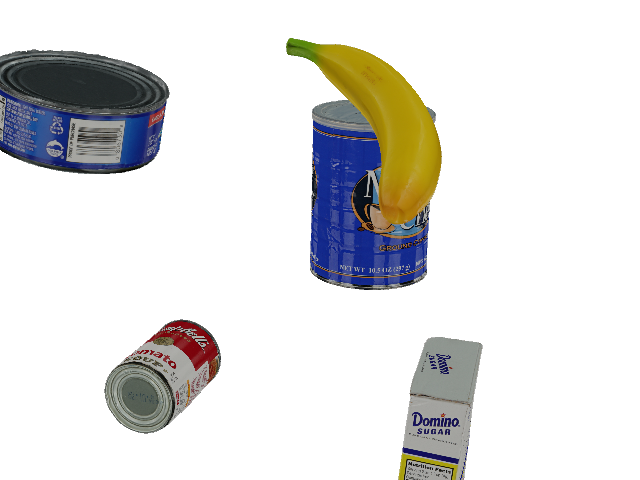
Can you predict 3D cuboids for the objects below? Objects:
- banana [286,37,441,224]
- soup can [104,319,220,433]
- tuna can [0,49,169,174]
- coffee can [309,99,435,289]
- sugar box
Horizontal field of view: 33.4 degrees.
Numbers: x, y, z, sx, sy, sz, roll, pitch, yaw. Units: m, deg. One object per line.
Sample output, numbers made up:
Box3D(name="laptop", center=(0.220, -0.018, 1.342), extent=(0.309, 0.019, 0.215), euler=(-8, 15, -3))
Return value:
Box3D(name="banana", center=(0.038, -0.074, 0.682), extent=(0.069, 0.037, 0.198), euler=(-13, 42, -15))
Box3D(name="soup can", center=(-0.140, 0.120, 0.952), extent=(0.069, 0.068, 0.102), euler=(0, 17, 19))
Box3D(name="tuna can", center=(-0.118, -0.064, 0.520), extent=(0.086, 0.034, 0.086), euler=(10, 24, -5))
Box3D(name="coffee can", center=(0.043, -0.041, 0.905), extent=(0.103, 0.140, 0.103), euler=(1, 18, -1))
Box3D(name="sugar box", center=(0.076, 0.163, 0.731), extent=(0.048, 0.176, 0.093), euler=(7, 20, 11))
